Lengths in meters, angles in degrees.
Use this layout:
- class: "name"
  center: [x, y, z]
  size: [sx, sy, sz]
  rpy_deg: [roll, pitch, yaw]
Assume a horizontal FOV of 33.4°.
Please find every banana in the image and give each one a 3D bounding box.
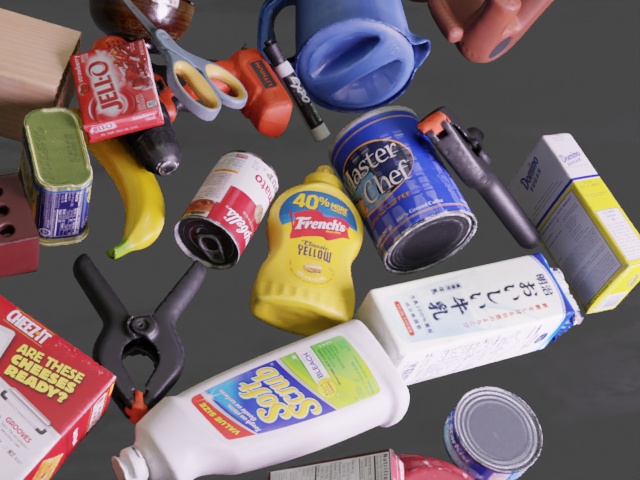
- class: "banana"
  center: [-0.191, -0.059, 1.028]
  size: [0.069, 0.037, 0.198]
  rpy_deg: [12, 39, -40]

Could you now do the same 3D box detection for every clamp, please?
- class: "clamp"
  center: [-0.169, 0.078, 0.941]
  size: [0.120, 0.039, 0.171]
  rpy_deg: [6, 48, -2]
- class: "clamp"
  center: [0.154, -0.091, 1.115]
  size: [0.209, 0.036, 0.164]
  rpy_deg: [36, 25, -49]

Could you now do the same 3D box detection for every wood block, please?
- class: "wood block"
  center: [-0.348, -0.173, 1.039]
  size: [0.206, 0.090, 0.090]
  rpy_deg: [15, 50, -7]

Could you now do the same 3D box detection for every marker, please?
- class: "marker"
  center: [-0.026, -0.161, 1.144]
  size: [0.020, 0.020, 0.121]
  rpy_deg: [-42, 109, -38]

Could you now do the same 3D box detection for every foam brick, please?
- class: "foam brick"
  center: [-0.288, -0.012, 0.960]
  size: [0.052, 0.051, 0.078]
  rpy_deg: [-11, 59, -26]

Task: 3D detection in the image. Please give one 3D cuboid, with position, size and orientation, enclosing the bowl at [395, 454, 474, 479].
- class: "bowl"
  center: [0.092, 0.243, 0.892]
  size: [0.162, 0.055, 0.162]
  rpy_deg: [9, 51, -12]

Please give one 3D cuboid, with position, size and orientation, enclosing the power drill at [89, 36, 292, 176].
- class: "power drill"
  center: [-0.125, -0.139, 1.087]
  size: [0.187, 0.057, 0.184]
  rpy_deg: [-5, 51, -34]

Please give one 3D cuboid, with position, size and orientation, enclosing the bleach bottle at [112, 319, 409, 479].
- class: "bleach bottle"
  center: [-0.053, 0.154, 0.907]
  size: [0.250, 0.068, 0.103]
  rpy_deg: [-20, 62, -28]

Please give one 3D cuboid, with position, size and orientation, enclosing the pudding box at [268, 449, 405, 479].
- class: "pudding box"
  center: [0.013, 0.223, 0.854]
  size: [0.114, 0.039, 0.090]
  rpy_deg: [-12, 49, 16]

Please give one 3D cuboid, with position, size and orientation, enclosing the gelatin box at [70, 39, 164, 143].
- class: "gelatin box"
  center: [-0.191, -0.141, 1.004]
  size: [0.073, 0.030, 0.089]
  rpy_deg: [-14, 61, -4]

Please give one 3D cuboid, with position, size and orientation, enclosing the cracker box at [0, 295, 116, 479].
- class: "cracker box"
  center: [-0.289, 0.148, 0.824]
  size: [0.164, 0.072, 0.213]
  rpy_deg: [34, 50, 7]

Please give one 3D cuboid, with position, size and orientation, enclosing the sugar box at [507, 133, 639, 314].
- class: "sugar box"
  center: [0.273, -0.019, 1.129]
  size: [0.048, 0.093, 0.176]
  rpy_deg: [-8, 57, -27]

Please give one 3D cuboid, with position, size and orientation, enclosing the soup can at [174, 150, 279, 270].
- class: "soup can"
  center: [-0.089, -0.030, 1.031]
  size: [0.068, 0.069, 0.102]
  rpy_deg: [26, 50, 2]

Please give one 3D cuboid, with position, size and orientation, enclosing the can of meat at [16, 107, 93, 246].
- class: "can of meat"
  center: [-0.246, -0.060, 0.990]
  size: [0.057, 0.084, 0.102]
  rpy_deg: [-7, 56, -23]

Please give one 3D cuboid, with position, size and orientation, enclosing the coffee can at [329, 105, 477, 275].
- class: "coffee can"
  center: [0.082, -0.051, 1.082]
  size: [0.102, 0.103, 0.140]
  rpy_deg: [-11, 58, -26]

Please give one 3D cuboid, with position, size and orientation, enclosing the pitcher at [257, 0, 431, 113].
- class: "pitcher"
  center: [0.020, -0.271, 1.224]
  size: [0.149, 0.145, 0.243]
  rpy_deg: [22, 43, -29]

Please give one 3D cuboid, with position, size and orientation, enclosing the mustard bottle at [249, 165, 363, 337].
- class: "mustard bottle"
  center: [-0.007, 0.001, 1.042]
  size: [0.096, 0.058, 0.191]
  rpy_deg: [15, 50, -6]

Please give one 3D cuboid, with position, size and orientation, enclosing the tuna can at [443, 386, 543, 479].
- class: "tuna can"
  center: [0.157, 0.180, 0.976]
  size: [0.086, 0.034, 0.086]
  rpy_deg: [9, 52, -12]

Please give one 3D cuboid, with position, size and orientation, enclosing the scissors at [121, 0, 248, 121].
- class: "scissors"
  center: [-0.139, -0.192, 1.066]
  size: [0.096, 0.016, 0.202]
  rpy_deg: [0, 49, -44]
